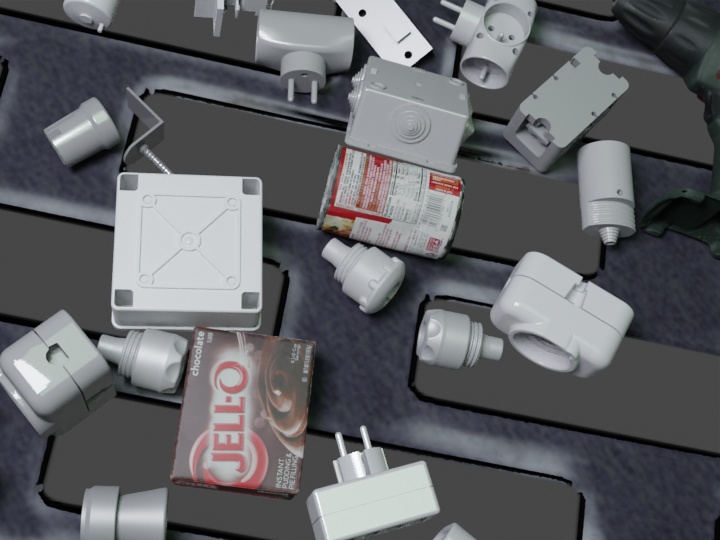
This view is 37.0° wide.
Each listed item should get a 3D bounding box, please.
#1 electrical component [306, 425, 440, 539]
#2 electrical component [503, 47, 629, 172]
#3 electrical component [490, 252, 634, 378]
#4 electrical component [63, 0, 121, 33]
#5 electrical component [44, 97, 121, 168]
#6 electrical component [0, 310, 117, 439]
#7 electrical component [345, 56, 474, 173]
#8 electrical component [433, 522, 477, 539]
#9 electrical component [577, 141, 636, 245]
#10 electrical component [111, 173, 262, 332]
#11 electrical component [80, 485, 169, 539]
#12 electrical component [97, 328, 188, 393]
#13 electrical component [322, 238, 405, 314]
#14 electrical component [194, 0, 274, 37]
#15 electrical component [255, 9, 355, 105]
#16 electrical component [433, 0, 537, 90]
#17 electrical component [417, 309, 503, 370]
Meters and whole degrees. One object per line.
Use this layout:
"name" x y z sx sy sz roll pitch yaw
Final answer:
"electrical component" 0.003 0.149 0.764 0.083 0.047 0.075 -13 73 -14
"electrical component" 0.168 -0.130 0.887 0.089 0.055 0.050 -42 82 -20
"electrical component" 0.152 0.038 0.825 0.095 0.053 0.059 31 68 2
"electrical component" -0.210 -0.231 0.867 0.040 0.040 0.078 15 69 -4
"electrical component" -0.213 -0.104 0.823 0.046 0.040 0.040 -33 79 -14
"electrical component" -0.207 0.074 0.729 0.059 0.095 0.053 -38 80 -19
"electrical component" 0.039 -0.124 0.843 0.100 0.048 0.099 15 28 -4
"electrical component" 0.057 0.231 0.741 0.059 0.053 0.095 39 69 5
"electrical component" 0.201 -0.059 0.874 0.043 0.043 0.081 4 70 -8
"electrical component" -0.127 -0.012 0.795 0.109 0.056 0.108 1 70 -9
"electrical component" -0.159 0.170 0.731 0.055 0.045 0.045 3 70 -8
"electrical component" -0.157 0.062 0.770 0.062 0.043 0.043 15 69 -4
"electrical component" 0.000 0.000 0.819 0.062 0.048 0.048 36 69 12
"electrical component" -0.104 -0.238 0.887 0.064 0.042 0.081 1 71 -11
"electrical component" -0.046 -0.170 0.871 0.077 0.044 0.079 4 70 -8
"electrical component" 0.101 -0.203 0.908 0.079 0.044 0.077 24 69 -1
"electrical component" 0.076 0.055 0.813 0.062 0.043 0.043 11 69 -7
